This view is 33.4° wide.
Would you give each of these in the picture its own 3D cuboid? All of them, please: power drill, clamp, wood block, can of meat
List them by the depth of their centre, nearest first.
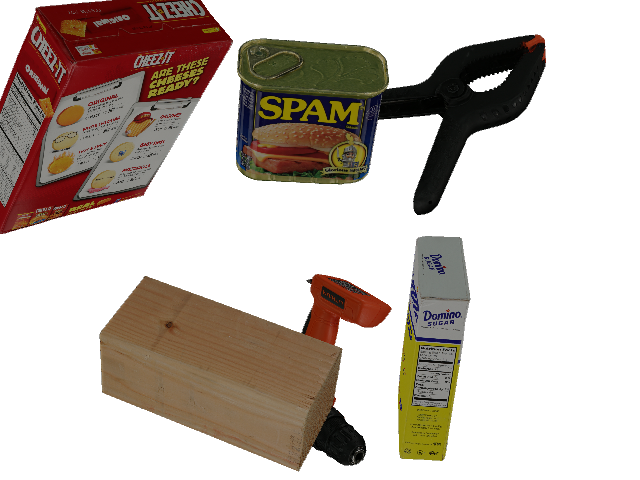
[{"bbox_3d":[-0.009,-0.087,0.743,0.102,0.084,0.057,3,43,-5],"label":"can of meat"},{"bbox_3d":[0.121,-0.114,0.945,0.210,0.165,0.036,-27,-38,-8],"label":"clamp"},{"bbox_3d":[-0.094,0.123,1.006,0.206,0.090,0.090,20,44,13],"label":"wood block"},{"bbox_3d":[0.013,0.147,1.244,0.057,0.188,0.185,15,11,-44],"label":"power drill"}]

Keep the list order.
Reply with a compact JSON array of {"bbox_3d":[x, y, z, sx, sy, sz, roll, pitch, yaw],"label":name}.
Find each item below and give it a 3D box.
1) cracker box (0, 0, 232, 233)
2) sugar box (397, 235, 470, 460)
[{"bbox_3d":[-0.194,-0.111,0.923,0.163,0.072,0.214,-20,-24,-44],"label":"cracker box"},{"bbox_3d":[0.093,0.093,0.910,0.048,0.176,0.093,1,33,2],"label":"sugar box"}]
